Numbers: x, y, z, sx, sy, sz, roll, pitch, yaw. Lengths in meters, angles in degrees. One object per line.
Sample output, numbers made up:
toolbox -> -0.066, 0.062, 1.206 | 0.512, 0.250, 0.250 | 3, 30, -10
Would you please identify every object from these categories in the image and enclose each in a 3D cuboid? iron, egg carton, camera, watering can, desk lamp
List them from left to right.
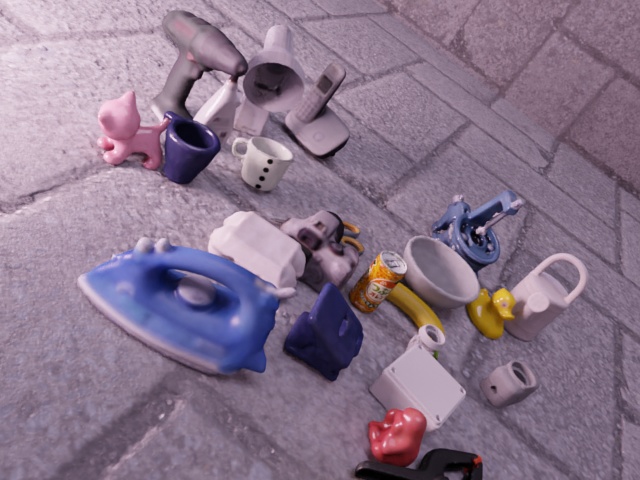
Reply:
iron -> -0.161, 0.062, 0.714 | 0.259, 0.141, 0.118 | 26, 34, -14
egg carton -> -0.095, 0.022, 0.889 | 0.150, 0.069, 0.107 | 34, 33, -2
desk lamp -> -0.114, -0.319, 1.170 | 0.118, 0.213, 0.203 | 19, 36, -23
camera -> 0.009, 0.003, 0.976 | 0.143, 0.100, 0.137 | 38, 33, 4
watering can -> 0.451, 0.111, 1.148 | 0.101, 0.194, 0.173 | 34, 33, -2

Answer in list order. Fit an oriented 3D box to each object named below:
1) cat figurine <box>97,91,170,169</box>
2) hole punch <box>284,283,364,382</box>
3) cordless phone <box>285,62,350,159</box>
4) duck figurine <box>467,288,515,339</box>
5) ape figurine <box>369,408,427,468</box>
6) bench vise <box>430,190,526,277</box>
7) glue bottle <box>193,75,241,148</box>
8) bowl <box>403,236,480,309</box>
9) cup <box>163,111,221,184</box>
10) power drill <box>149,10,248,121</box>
cat figurine -> -0.302, -0.180, 0.915 | 0.128, 0.117, 0.067 | 0, 47, -42
hole punch -> 0.019, 0.131, 0.834 | 0.101, 0.091, 0.109 | 34, 33, -2
cordless phone -> 0.018, -0.287, 1.272 | 0.147, 0.185, 0.094 | 47, 35, 18
duck figurine -> 0.344, 0.131, 1.128 | 0.078, 0.086, 0.104 | 14, 39, -29
ape figurine -> 0.107, 0.254, 0.756 | 0.076, 0.092, 0.078 | 47, 35, 18
bench vise -> 0.322, -0.042, 1.203 | 0.122, 0.219, 0.207 | 6, 43, -37
glue bottle -> -0.181, -0.243, 1.051 | 0.078, 0.173, 0.037 | -6, 51, -46
bowl -> 0.218, 0.075, 1.096 | 0.168, 0.074, 0.167 | 24, 35, -17
cup -> -0.233, -0.150, 0.959 | 0.117, 0.095, 0.092 | 44, 34, 14
power drill -> -0.231, -0.303, 1.050 | 0.076, 0.208, 0.229 | -10, 53, -47
